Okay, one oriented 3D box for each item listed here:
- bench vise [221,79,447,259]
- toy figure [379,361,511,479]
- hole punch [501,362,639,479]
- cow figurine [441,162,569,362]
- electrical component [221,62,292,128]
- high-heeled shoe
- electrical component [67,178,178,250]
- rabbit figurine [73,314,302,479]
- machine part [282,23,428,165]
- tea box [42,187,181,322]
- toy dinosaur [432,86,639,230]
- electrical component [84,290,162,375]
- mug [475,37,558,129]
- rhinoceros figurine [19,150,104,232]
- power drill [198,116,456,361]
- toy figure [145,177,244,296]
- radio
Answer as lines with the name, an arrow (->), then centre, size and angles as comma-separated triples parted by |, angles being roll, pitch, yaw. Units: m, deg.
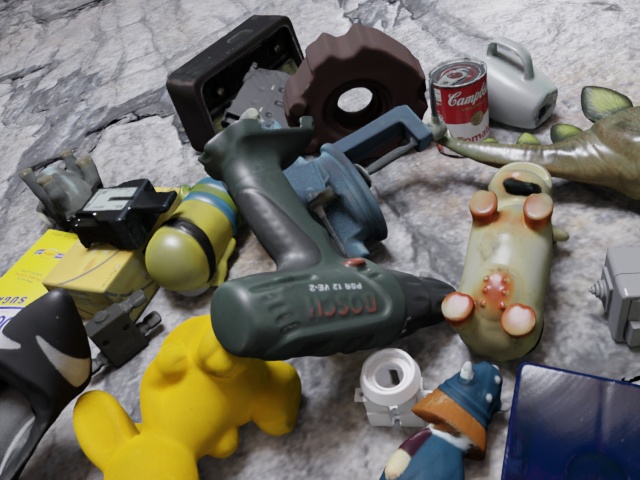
bench vise -> 0.022, -0.082, 0.590 | 0.241, 0.128, 0.224 | -32, 62, -6
toy figure -> 0.085, 0.151, 0.385 | 0.058, 0.064, 0.154 | 12, 50, 37
hole punch -> 0.174, 0.146, 0.341 | 0.142, 0.092, 0.116 | 9, 54, 22
cow figurine -> 0.171, 0.013, 0.477 | 0.086, 0.127, 0.195 | 6, 61, 26
electrical component -> -0.056, -0.176, 0.756 | 0.134, 0.058, 0.115 | 19, 69, 6
high-heeled shoe -> -0.261, 0.154, 0.409 | 0.086, 0.248, 0.145 | 27, 29, 3
electrical component -> -0.208, -0.030, 0.595 | 0.119, 0.047, 0.075 | -2, 45, 15
rabbit figurine -> -0.117, 0.147, 0.422 | 0.163, 0.121, 0.173 | -4, 45, 23
machine part -> 0.044, -0.170, 0.661 | 0.179, 0.179, 0.056 | -15, 45, 4
tea box -> -0.231, 0.013, 0.645 | 0.098, 0.068, 0.170 | 3, 47, 22
toy dinosaur -> 0.337, -0.086, 0.526 | 0.472, 0.104, 0.199 | 3, 41, 14
electrical component -> -0.210, 0.096, 0.550 | 0.094, 0.063, 0.021 | -40, 46, -21
mug -> 0.244, -0.196, 0.675 | 0.081, 0.109, 0.107 | -34, 57, -21
rhinoceros figurine -> -0.339, -0.058, 0.725 | 0.073, 0.112, 0.190 | -40, 29, -29
power drill -> -0.001, -0.001, 0.456 | 0.232, 0.086, 0.207 | -11, 72, -39
toy figure -> -0.139, -0.017, 0.627 | 0.082, 0.089, 0.180 | 2, 47, 27
radio -> -0.119, -0.244, 0.831 | 0.073, 0.130, 0.229 | 17, 52, 36
